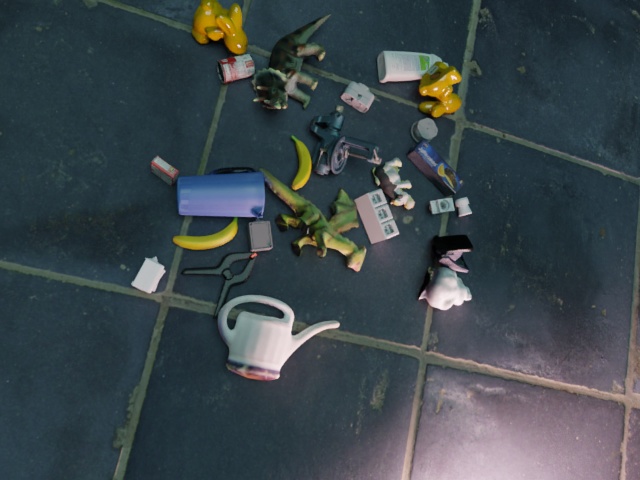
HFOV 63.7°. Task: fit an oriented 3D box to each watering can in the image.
[{"bbox_3d":[-0.123,0.282,1.441,0.347,0.103,0.227,16,78,-14],"label":"watering can"}]

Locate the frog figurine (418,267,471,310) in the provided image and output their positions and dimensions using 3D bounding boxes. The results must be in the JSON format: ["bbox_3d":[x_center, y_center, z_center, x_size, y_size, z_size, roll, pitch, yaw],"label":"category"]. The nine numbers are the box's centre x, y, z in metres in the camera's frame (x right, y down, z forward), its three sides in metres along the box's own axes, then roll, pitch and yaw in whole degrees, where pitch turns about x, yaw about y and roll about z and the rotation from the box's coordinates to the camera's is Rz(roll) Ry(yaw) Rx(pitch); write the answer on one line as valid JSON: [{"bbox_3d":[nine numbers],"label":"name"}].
[{"bbox_3d":[0.405,0.157,1.613,0.159,0.120,0.140,21,57,-1],"label":"frog figurine"}]

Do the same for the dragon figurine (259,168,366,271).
[{"bbox_3d":[0.005,-0.079,1.560,0.246,0.120,0.411,-26,85,-36],"label":"dragon figurine"}]
